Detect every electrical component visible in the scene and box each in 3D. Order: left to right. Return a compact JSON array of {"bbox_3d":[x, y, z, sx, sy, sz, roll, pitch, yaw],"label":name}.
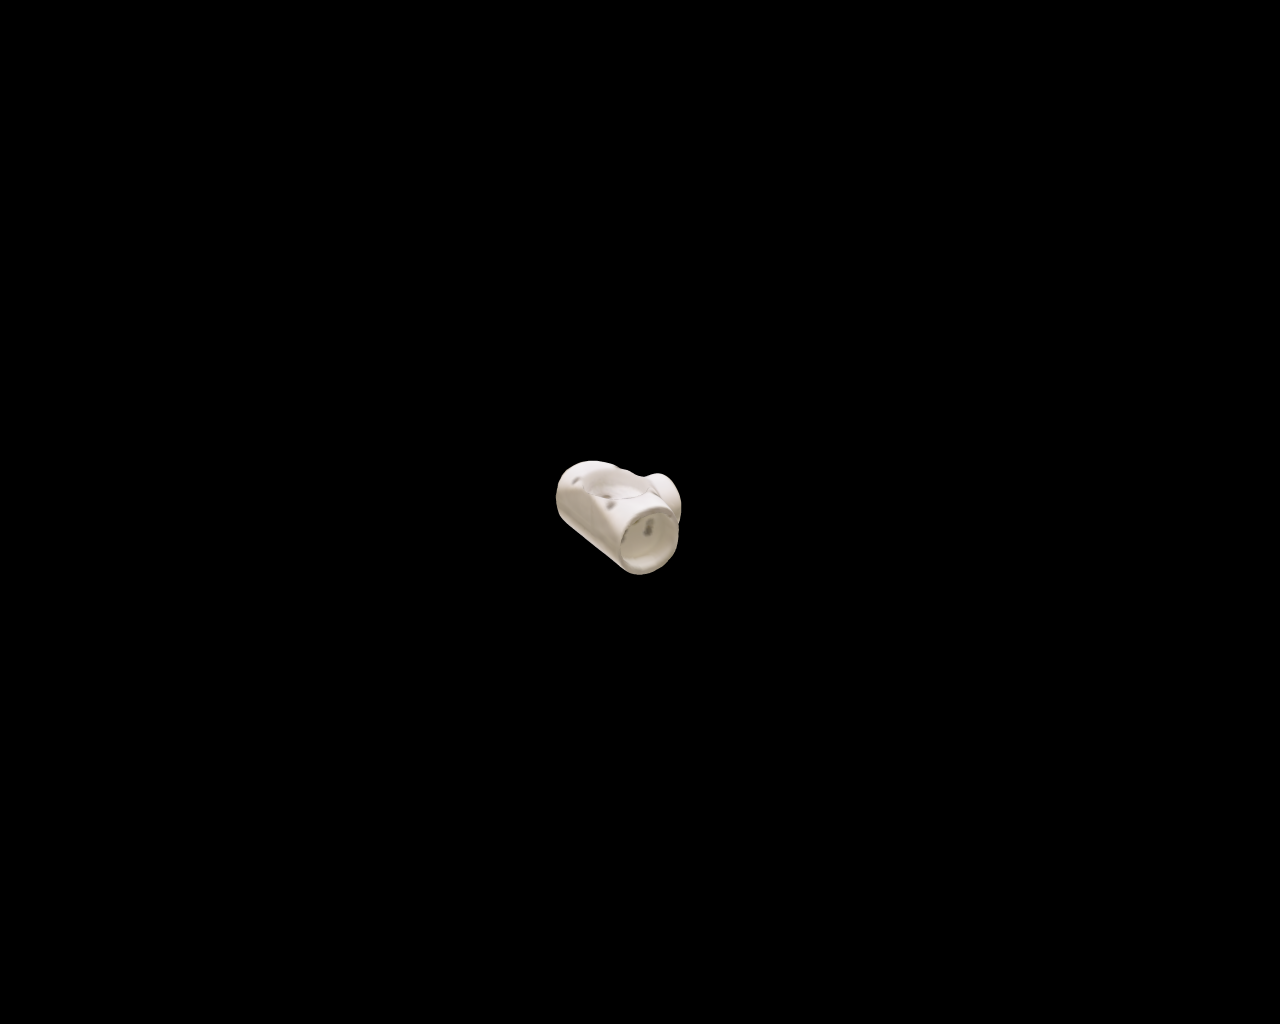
[{"bbox_3d":[0.001,-0.003,0.650,0.079,0.044,0.077,-16,31,-28],"label":"electrical component"}]
